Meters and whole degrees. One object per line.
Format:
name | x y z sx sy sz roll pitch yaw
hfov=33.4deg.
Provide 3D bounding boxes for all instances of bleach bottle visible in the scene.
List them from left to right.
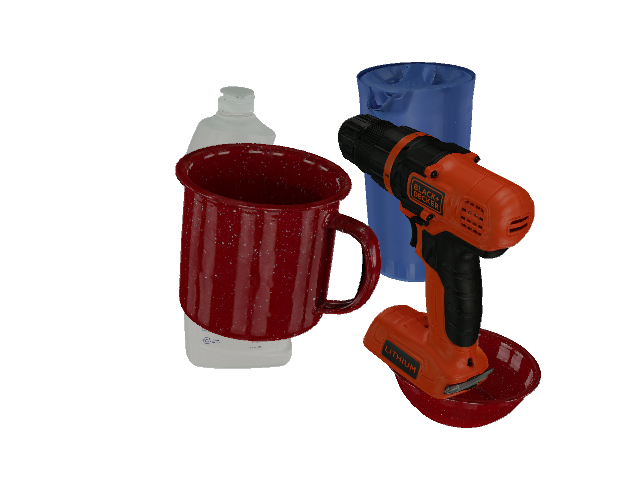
bleach bottle | -0.070 -0.011 0.950 0.102 0.251 0.068 0 22 -11

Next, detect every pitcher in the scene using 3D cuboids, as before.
pitcher | 0.118 -0.084 1.246 0.149 0.243 0.145 -5 23 -7

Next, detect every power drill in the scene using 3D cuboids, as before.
power drill | 0.074 0.011 0.804 0.057 0.188 0.185 -20 36 -31

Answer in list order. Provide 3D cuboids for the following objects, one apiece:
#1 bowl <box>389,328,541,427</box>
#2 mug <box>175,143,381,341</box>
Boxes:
bowl | 0.146 0.148 1.118 0.162 0.055 0.162 4 24 -2
mug | -0.023 0.004 0.571 0.117 0.081 0.093 15 25 18
